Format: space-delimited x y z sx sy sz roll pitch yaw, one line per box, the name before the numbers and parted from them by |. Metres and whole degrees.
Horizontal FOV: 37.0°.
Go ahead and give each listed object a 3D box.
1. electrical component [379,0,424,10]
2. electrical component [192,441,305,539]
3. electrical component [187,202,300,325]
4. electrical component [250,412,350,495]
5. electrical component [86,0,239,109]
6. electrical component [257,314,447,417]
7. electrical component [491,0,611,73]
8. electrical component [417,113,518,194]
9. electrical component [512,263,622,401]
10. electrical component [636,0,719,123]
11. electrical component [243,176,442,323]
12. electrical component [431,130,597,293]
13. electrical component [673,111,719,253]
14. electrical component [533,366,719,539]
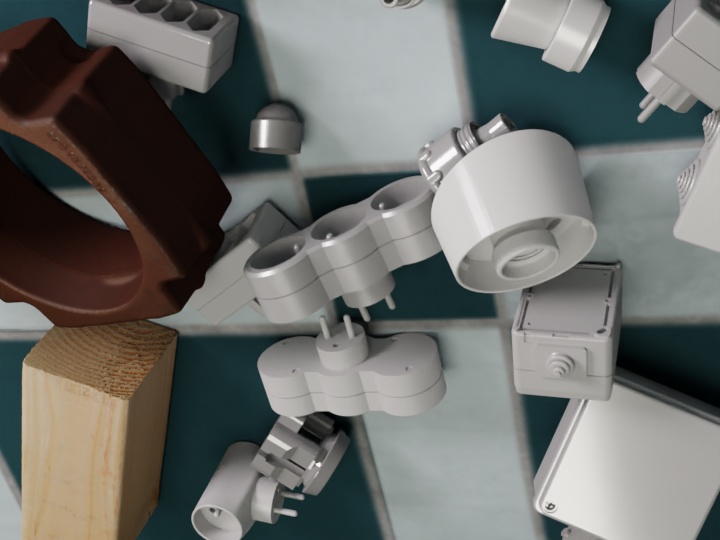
electrical component | 0.024 -0.165 0.615 0.035 0.061 0.035 9 125 13
electrical component | -0.086 0.184 0.875 0.079 0.077 0.043 9 124 12
electrical component | -0.072 0.008 0.772 0.076 0.047 0.083 42 126 -19
electrical component | -0.045 0.140 0.846 0.057 0.058 0.078 32 127 0
electrical component | -0.130 -0.135 0.696 0.083 0.047 0.075 19 126 5
electrical component | -0.010 0.063 0.785 0.138 0.052 0.073 -3 122 20
electrical component | 0.109 -0.142 0.613 0.055 0.045 0.045 25 127 1
electrical component | 0.070 -0.072 0.674 0.062 0.048 0.048 -39 104 27
electrical component | 0.135 0.045 0.697 0.062 0.096 0.061 3 126 17
electrical component | 0.180 -0.113 0.595 0.047 0.065 0.076 34 126 -5
electrical component | 0.000 0.000 0.713 0.138 0.052 0.073 -26 115 -2
electrical component | 0.096 -0.031 0.664 0.099 0.064 0.099 -12 152 -6
electrical component | 0.241 -0.052 0.626 0.100 0.048 0.099 19 126 6
electrical component | 0.188 0.131 0.739 0.109 0.056 0.108 23 101 3
